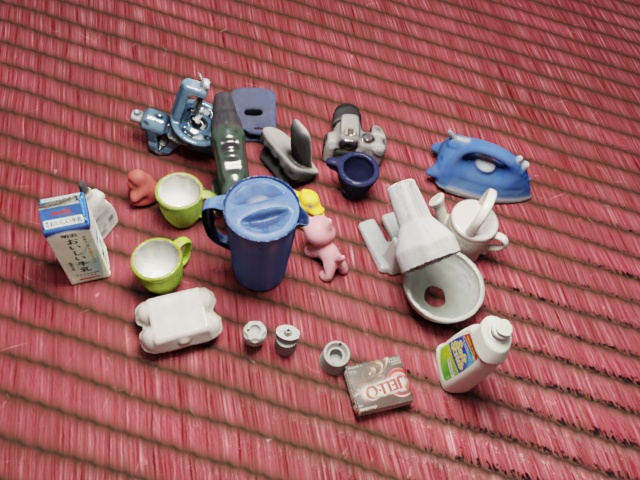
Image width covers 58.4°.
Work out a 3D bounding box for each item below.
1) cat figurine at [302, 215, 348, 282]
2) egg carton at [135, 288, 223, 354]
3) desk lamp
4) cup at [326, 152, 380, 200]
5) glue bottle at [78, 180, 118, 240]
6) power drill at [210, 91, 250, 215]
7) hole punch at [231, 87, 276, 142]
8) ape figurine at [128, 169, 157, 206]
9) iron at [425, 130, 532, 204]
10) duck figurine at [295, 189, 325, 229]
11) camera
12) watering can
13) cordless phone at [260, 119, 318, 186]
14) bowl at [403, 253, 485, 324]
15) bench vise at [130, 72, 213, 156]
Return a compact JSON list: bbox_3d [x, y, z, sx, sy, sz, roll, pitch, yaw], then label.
[{"bbox_3d":[0.011,0.004,1.155,0.067,0.118,0.127,-28,68,-21],"label":"cat figurine"},{"bbox_3d":[-0.261,0.150,1.061,0.150,0.069,0.107,-14,64,-15],"label":"egg carton"},{"bbox_3d":[0.169,-0.009,1.130,0.118,0.213,0.203,-18,65,-17],"label":"desk lamp"},{"bbox_3d":[0.065,-0.135,1.255,0.117,0.095,0.092,18,60,3],"label":"cup"},{"bbox_3d":[-0.435,-0.062,1.096,0.037,0.173,0.078,28,61,8],"label":"glue bottle"},{"bbox_3d":[-0.185,-0.151,1.162,0.076,0.208,0.229,-8,62,-12],"label":"power drill"},{"bbox_3d":[-0.150,-0.286,1.312,0.109,0.091,0.101,-2,61,-9],"label":"hole punch"},{"bbox_3d":[-0.371,-0.115,1.182,0.076,0.092,0.078,17,60,2],"label":"ape figurine"},{"bbox_3d":[0.379,-0.170,1.293,0.258,0.141,0.119,16,60,1],"label":"iron"},{"bbox_3d":[-0.030,-0.076,1.213,0.078,0.086,0.104,-39,72,-25],"label":"duck figurine"},{"bbox_3d":[0.080,-0.251,1.319,0.143,0.101,0.137,5,60,-5],"label":"camera"},{"bbox_3d":[0.305,-0.035,1.176,0.173,0.194,0.101,10,60,-2],"label":"watering can"},{"bbox_3d":[-0.064,-0.214,1.229,0.094,0.185,0.147,-34,70,-23],"label":"cordless phone"},{"bbox_3d":[0.241,0.101,1.158,0.167,0.075,0.167,4,60,-6],"label":"bowl"},{"bbox_3d":[-0.292,-0.253,1.198,0.207,0.220,0.121,-8,62,-12],"label":"bench vise"}]
